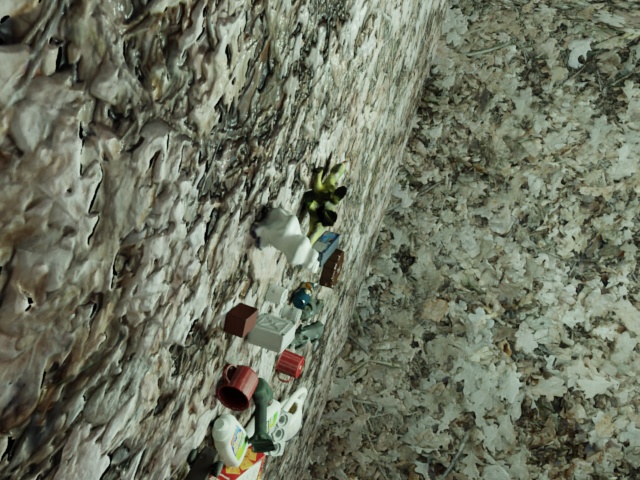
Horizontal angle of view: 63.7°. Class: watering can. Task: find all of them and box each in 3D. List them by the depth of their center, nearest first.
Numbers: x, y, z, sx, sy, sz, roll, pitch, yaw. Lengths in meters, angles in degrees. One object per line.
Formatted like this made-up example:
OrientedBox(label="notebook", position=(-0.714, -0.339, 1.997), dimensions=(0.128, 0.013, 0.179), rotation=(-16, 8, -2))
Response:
OrientedBox(label="watering can", position=(-0.159, 0.744, 2.049), dimensions=(0.354, 0.105, 0.219), rotation=(-49, 154, -33))

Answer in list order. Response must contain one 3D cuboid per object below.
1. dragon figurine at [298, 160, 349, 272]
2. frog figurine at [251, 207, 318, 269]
OrientedBox(label="dragon figurine", position=(0.005, -0.082, 1.630), dimensions=(0.240, 0.122, 0.414), rotation=(86, 25, -77))
OrientedBox(label="frog figurine", position=(-0.073, -0.006, 1.250), dimensions=(0.125, 0.160, 0.134), rotation=(-61, 163, -45))
